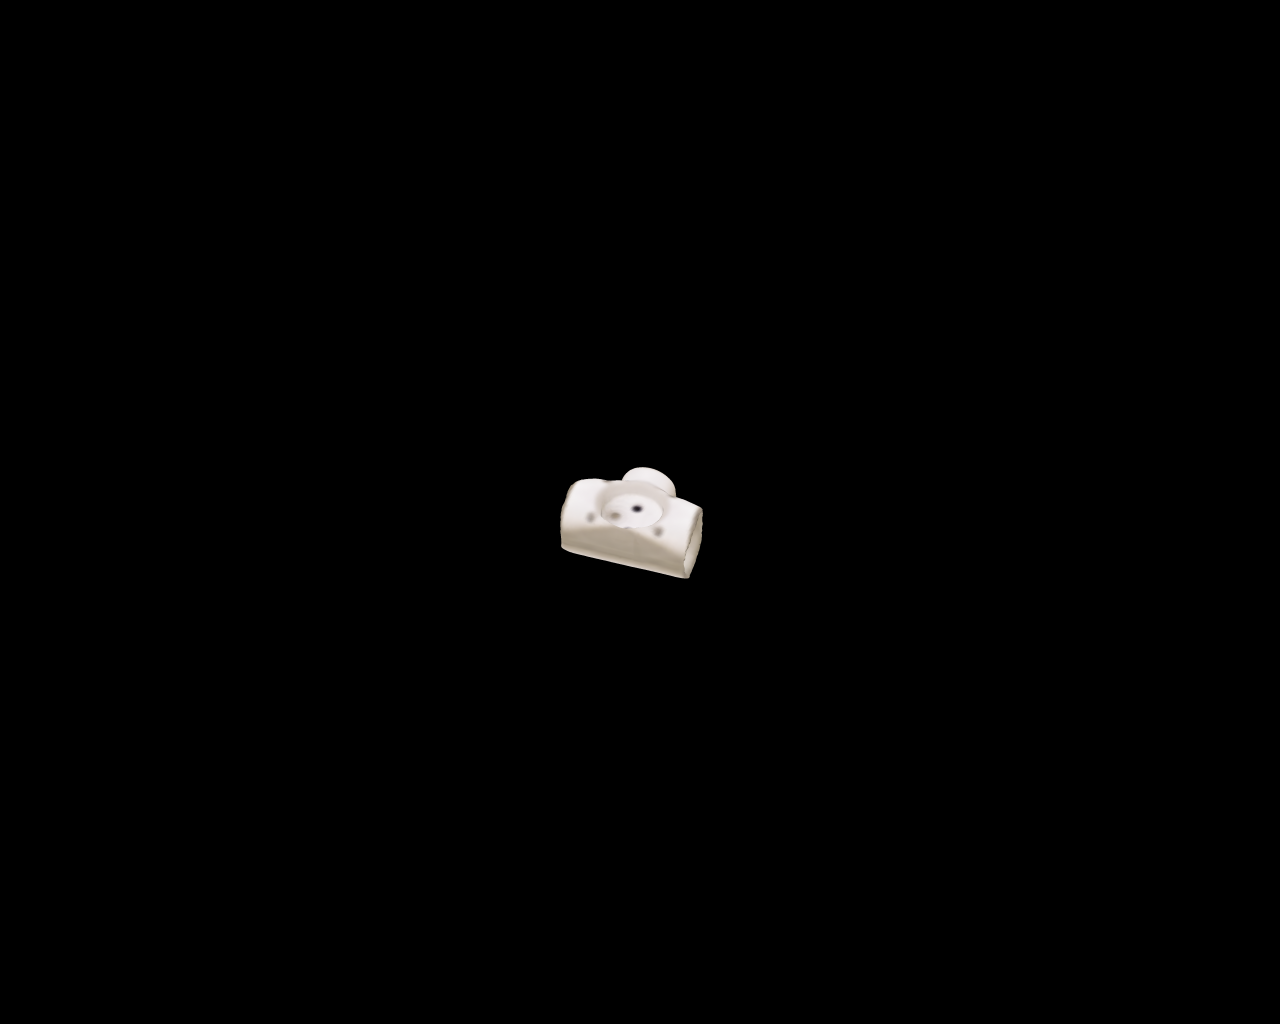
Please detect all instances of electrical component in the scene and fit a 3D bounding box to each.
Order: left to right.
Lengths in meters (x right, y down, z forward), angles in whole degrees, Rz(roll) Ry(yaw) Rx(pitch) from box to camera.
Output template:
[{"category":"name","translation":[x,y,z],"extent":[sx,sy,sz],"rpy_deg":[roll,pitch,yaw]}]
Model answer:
[{"category":"electrical component","translation":[0.001,-0.003,0.650],"extent":[0.077,0.044,0.079],"rpy_deg":[13,47,12]}]
